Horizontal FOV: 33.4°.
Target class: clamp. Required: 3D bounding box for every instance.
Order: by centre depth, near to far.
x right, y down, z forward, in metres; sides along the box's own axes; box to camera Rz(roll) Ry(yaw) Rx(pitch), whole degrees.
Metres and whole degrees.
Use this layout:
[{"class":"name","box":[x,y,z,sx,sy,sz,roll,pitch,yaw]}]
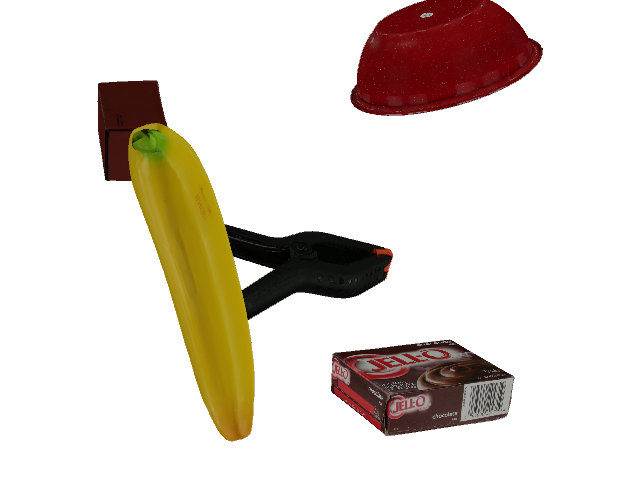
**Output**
[{"class":"clamp","box":[-0.022,0.027,0.984,0.209,0.036,0.165,4,28,-23]}]

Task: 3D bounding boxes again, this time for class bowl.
[{"class":"bowl","box":[0.095,-0.160,0.870,0.162,0.055,0.162,-15,25,7]}]

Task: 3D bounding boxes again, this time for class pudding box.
[{"class":"pudding box","box":[0.077,0.111,0.820,0.113,0.039,0.090,-2,15,-27]}]

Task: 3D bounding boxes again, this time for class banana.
[{"class":"banana","box":[-0.067,0.015,0.554,0.037,0.198,0.069,-7,35,11]}]

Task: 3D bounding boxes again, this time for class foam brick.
[{"class":"foam brick","box":[-0.159,-0.093,0.899,0.053,0.051,0.078,-3,39,-14]}]
